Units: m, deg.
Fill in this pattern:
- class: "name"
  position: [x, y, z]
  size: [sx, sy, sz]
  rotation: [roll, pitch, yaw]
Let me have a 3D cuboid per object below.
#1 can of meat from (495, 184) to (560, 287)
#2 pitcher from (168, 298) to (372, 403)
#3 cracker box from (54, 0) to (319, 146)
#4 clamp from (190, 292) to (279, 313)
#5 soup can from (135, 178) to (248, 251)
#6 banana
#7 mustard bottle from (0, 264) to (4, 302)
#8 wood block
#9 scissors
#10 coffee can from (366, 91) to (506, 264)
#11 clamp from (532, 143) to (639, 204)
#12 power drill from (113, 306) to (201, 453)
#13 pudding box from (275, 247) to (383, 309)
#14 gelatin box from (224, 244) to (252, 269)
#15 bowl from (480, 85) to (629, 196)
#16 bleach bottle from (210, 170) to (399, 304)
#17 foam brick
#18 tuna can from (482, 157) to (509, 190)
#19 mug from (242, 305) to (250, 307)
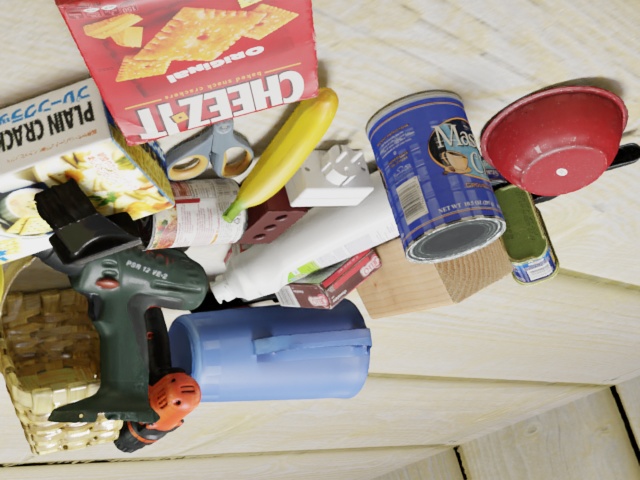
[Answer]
- class: "can of meat"
  position: [0.235, -0.007, 1.238]
  size: [0.057, 0.102, 0.084]
  rotation: [-20, 157, 12]
- class: "pitcher"
  position: [-0.062, 0.140, 1.341]
  size: [0.242, 0.145, 0.149]
  rotation: [-1, 123, -30]
- class: "cracker box"
  position: [-0.089, -0.155, 0.764]
  size: [0.164, 0.072, 0.214]
  rotation: [-15, 160, -3]
- class: "clamp"
  position: [-0.059, 0.064, 1.384]
  size: [0.209, 0.036, 0.165]
  rotation: [-8, 175, -38]
- class: "soup can"
  position: [-0.132, -0.027, 1.068]
  size: [0.102, 0.068, 0.069]
  rotation: [-5, 157, -29]
- class: "banana"
  position: [-0.027, -0.086, 1.005]
  size: [0.037, 0.069, 0.198]
  rotation: [33, 133, -8]
- class: "mustard bottle"
  position: [-0.387, 0.067, 1.082]
  size: [0.058, 0.096, 0.192]
  rotation: [3, 153, -43]
- class: "wood block"
  position: [0.121, 0.029, 1.258]
  size: [0.090, 0.090, 0.206]
  rotation: [-27, -178, -25]
- class: "scissors"
  position: [-0.106, -0.099, 0.974]
  size: [0.096, 0.016, 0.202]
  rotation: [-15, 159, -2]
- class: "coffee can"
  position: [0.113, -0.061, 1.054]
  size: [0.102, 0.140, 0.103]
  rotation: [-14, 159, -6]
- class: "clamp"
  position: [0.293, -0.083, 1.268]
  size: [0.120, 0.039, 0.172]
  rotation: [16, 147, -30]
- class: "power drill"
  position: [-0.216, 0.151, 1.295]
  size: [0.057, 0.188, 0.185]
  rotation: [0, 153, -39]
- class: "pudding box"
  position: [0.006, 0.041, 1.260]
  size: [0.089, 0.039, 0.114]
  rotation: [-37, -160, -28]
- class: "gelatin box"
  position: [-0.071, 0.016, 1.278]
  size: [0.073, 0.030, 0.089]
  rotation: [-8, 161, -18]
- class: "bowl"
  position: [0.257, -0.095, 1.147]
  size: [0.162, 0.055, 0.162]
  rotation: [-5, 149, -3]
- class: "bleach bottle"
  position: [-0.008, 0.001, 1.182]
  size: [0.251, 0.068, 0.102]
  rotation: [-26, 162, 5]
- class: "foam brick"
  position: [-0.058, -0.035, 1.123]
  size: [0.052, 0.051, 0.078]
  rotation: [0, 154, -37]
- class: "tuna can"
  position: [0.176, -0.063, 1.245]
  size: [0.086, 0.034, 0.086]
  rotation: [-14, 159, -5]
- class: "mug"
  position: [-0.123, 0.131, 1.468]
  size: [0.082, 0.093, 0.117]
  rotation: [-35, -177, 32]
